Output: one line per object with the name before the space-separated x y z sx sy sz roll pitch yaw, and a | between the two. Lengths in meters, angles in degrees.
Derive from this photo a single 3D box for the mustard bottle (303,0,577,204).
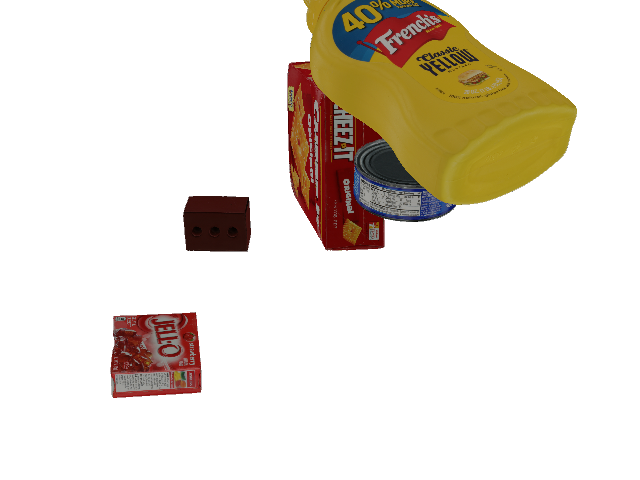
mustard bottle | 0.050 -0.100 0.619 0.096 0.058 0.192 -24 50 -26

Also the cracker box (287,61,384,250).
cracker box | 0.013 -0.099 1.153 0.072 0.164 0.214 -4 18 -9

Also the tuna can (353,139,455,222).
tuna can | 0.069 -0.049 0.845 0.086 0.034 0.086 1 31 -1

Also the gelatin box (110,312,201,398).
gelatin box | -0.139 0.094 0.901 0.073 0.030 0.089 -2 28 -8

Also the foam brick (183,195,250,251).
foam brick | -0.126 -0.021 1.305 0.078 0.053 0.051 0 27 3
